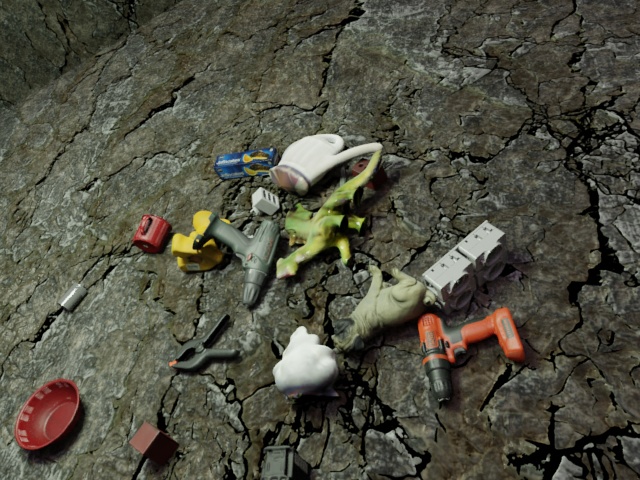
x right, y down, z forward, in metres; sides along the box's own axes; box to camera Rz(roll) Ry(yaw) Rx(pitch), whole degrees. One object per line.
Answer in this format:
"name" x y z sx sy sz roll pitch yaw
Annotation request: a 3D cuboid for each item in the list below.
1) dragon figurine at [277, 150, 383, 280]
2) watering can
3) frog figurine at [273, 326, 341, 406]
"dragon figurine" 0.004 -0.067 1.322 0.243 0.120 0.418 3 56 35
"watering can" -0.004 -0.220 1.445 0.349 0.102 0.227 16 57 47
"frog figurine" -0.030 0.246 1.054 0.136 0.121 0.163 -25 54 27
